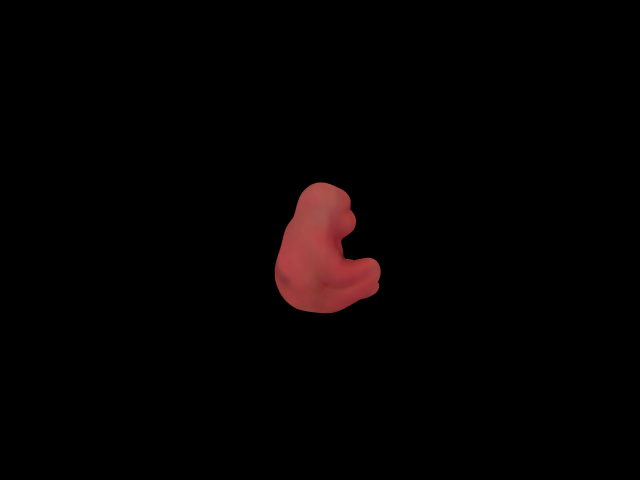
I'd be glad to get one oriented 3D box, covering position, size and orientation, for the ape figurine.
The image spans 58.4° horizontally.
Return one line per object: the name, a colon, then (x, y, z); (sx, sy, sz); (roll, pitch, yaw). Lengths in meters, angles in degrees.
ape figurine: (0.004, 0.001, 0.400); (0.076, 0.092, 0.077); (-14, 43, -15)
